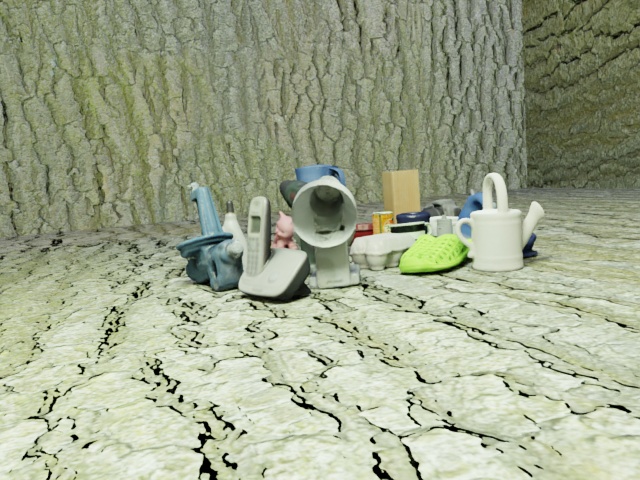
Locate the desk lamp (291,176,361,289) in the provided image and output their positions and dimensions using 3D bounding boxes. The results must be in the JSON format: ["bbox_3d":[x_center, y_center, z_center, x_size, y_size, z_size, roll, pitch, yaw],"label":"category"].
[{"bbox_3d":[0.016,-0.016,1.103,0.118,0.213,0.203,-4,7,5],"label":"desk lamp"}]

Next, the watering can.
[{"bbox_3d":[0.363,-0.039,1.160,0.173,0.194,0.100,-7,8,-23],"label":"watering can"}]

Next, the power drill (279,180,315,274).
[{"bbox_3d":[-0.036,-0.033,1.293,0.076,0.208,0.229,-8,8,-24],"label":"power drill"}]

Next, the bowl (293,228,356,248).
[{"bbox_3d":[0.014,0.005,1.506,0.167,0.075,0.167,-4,7,1],"label":"bowl"}]

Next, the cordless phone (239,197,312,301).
[{"bbox_3d":[-0.087,0.014,1.041,0.094,0.185,0.147,-11,10,-44],"label":"cordless phone"}]

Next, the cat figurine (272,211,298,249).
[{"bbox_3d":[-0.103,-0.027,1.664,0.067,0.118,0.127,-7,7,-19],"label":"cat figurine"}]

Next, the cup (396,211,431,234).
[{"bbox_3d":[0.258,-0.027,1.537,0.091,0.095,0.118,1,9,39],"label":"cup"}]

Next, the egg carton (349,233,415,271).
[{"bbox_3d":[0.144,0.024,1.291,0.151,0.069,0.107,-10,9,-40],"label":"egg carton"}]

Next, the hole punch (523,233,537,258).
[{"bbox_3d":[0.420,-0.006,1.279,0.109,0.091,0.100,-8,8,-27],"label":"hole punch"}]

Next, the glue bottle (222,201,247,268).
[{"bbox_3d":[-0.197,-0.001,1.284,0.078,0.173,0.037,-4,7,2],"label":"glue bottle"}]

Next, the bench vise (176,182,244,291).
[{"bbox_3d":[-0.214,-0.012,1.190,0.206,0.220,0.122,1,9,35],"label":"bench vise"}]

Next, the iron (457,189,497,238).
[{"bbox_3d":[0.432,-0.059,1.500,0.118,0.141,0.258,-5,7,-2],"label":"iron"}]

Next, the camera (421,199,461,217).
[{"bbox_3d":[0.378,-0.082,1.890,0.137,0.101,0.142,-8,8,-27],"label":"camera"}]
